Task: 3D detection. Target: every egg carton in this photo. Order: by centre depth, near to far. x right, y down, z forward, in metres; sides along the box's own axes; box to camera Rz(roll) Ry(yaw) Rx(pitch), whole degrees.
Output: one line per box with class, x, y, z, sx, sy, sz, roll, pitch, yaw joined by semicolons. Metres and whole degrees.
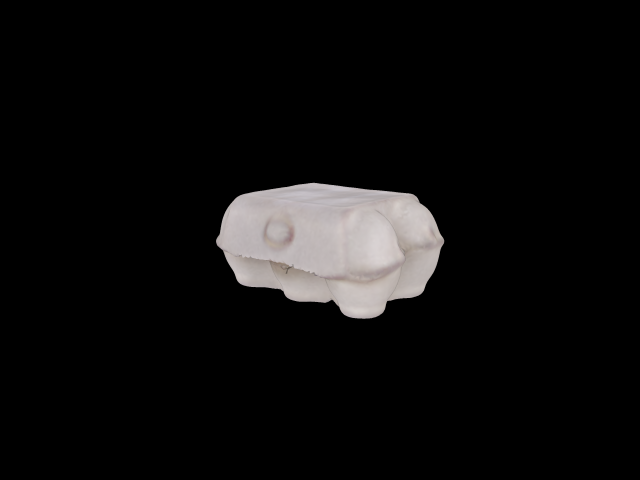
egg carton;0.004;0.001;0.400;0.149;0.069;0.107;11;17;38
